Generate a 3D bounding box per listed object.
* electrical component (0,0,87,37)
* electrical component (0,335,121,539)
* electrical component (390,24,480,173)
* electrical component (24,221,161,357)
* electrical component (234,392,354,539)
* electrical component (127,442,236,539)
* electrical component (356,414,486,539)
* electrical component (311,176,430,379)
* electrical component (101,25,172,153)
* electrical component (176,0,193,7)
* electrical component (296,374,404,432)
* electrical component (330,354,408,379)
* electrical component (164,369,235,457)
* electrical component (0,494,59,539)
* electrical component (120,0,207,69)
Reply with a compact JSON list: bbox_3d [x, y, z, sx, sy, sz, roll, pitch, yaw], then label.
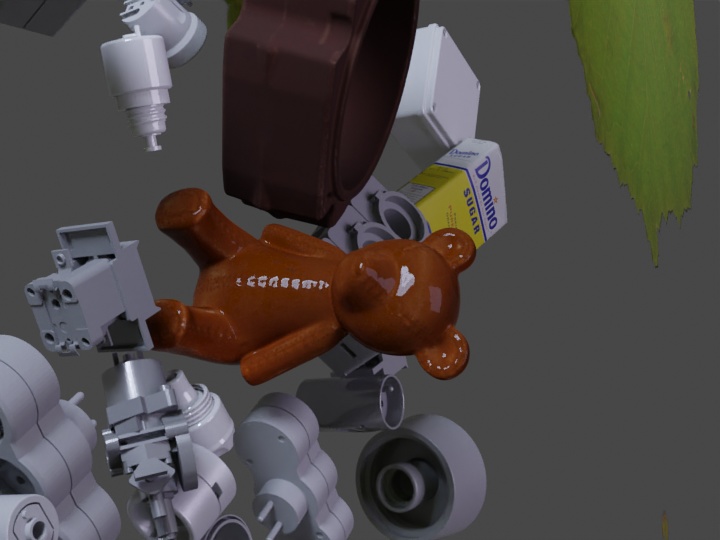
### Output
[{"bbox_3d":[-0.191,-0.169,0.585,0.077,0.066,0.047,10,74,-32],"label":"electrical component"},{"bbox_3d":[-0.168,0.095,0.584,0.073,0.052,0.138,-51,129,-54],"label":"electrical component"},{"bbox_3d":[0.072,-0.170,1.082,0.109,0.056,0.108,45,47,-50],"label":"electrical component"},{"bbox_3d":[-0.158,0.016,0.631,0.064,0.042,0.081,-39,119,-53],"label":"electrical component"},{"bbox_3d":[-0.054,0.166,0.785,0.073,0.052,0.138,-52,130,-53],"label":"electrical component"},{"bbox_3d":[-0.113,0.144,0.678,0.047,0.055,0.055,-54,132,-46],"label":"electrical component"},{"bbox_3d":[0.046,0.181,0.919,0.060,0.108,0.108,-4,88,-56],"label":"electrical component"},{"bbox_3d":[0.000,0.000,0.871,0.089,0.062,0.150,44,40,-10],"label":"electrical component"},{"bbox_3d":[-0.140,-0.115,0.688,0.040,0.040,0.078,-24,106,-61],"label":"electrical component"},{"bbox_3d":[-0.135,-0.210,0.716,0.078,0.040,0.040,39,51,-53],"label":"electrical component"},{"bbox_3d":[0.000,0.110,0.872,0.079,0.077,0.043,24,63,-59],"label":"electrical component"},{"bbox_3d":[0.007,0.065,0.933,0.081,0.042,0.063,-31,109,-60],"label":"electrical component"},{"bbox_3d":[-0.111,0.094,0.702,0.062,0.043,0.043,66,33,-27],"label":"electrical component"},{"bbox_3d":[-0.183,0.129,0.534,0.044,0.065,0.044,23,63,-58],"label":"electrical component"},{"bbox_3d":[-0.131,-0.163,0.717,0.046,0.040,0.040,43,48,-44],"label":"electrical component"}]
